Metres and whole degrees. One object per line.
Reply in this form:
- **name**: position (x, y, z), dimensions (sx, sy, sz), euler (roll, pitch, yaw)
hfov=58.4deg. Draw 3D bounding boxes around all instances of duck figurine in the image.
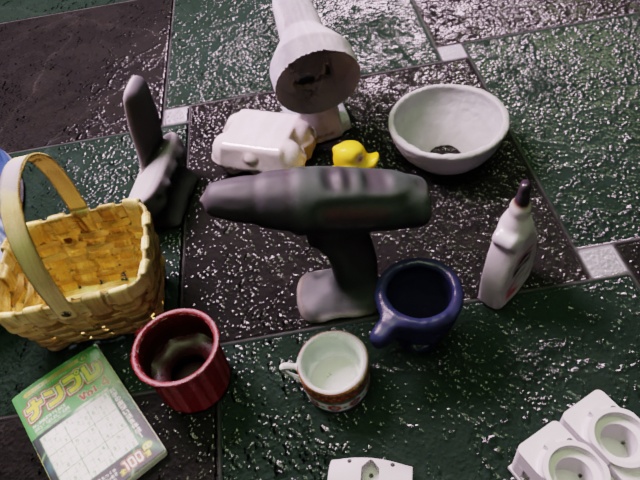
- **duck figurine**: position (0.037, -0.099, 0.792), dimensions (0.104, 0.086, 0.077), euler (0, 50, 9)

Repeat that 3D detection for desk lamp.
- **desk lamp**: position (-0.018, -0.244, 0.840), dimensions (0.118, 0.214, 0.203), euler (-15, 49, -4)

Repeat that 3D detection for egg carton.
- **egg carton**: position (-0.083, -0.140, 0.856), dimensions (0.150, 0.069, 0.107), euler (9, 52, 16)

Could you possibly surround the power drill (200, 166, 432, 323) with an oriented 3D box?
- **power drill**: position (0.006, 0.002, 0.628), dimensions (0.229, 0.209, 0.075), euler (-10, 49, 0)

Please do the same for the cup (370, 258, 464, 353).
- **cup**: position (0.098, 0.089, 0.615), dimensions (0.091, 0.095, 0.118), euler (33, 61, 31)

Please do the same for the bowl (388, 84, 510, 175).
- **bowl**: position (0.181, -0.146, 0.818), dimensions (0.167, 0.075, 0.167), euler (-4, 49, 5)

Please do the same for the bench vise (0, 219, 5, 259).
- **bench vise**: position (-0.467, 0.015, 0.681), dimensions (0.207, 0.220, 0.121), euler (-16, 49, -5)

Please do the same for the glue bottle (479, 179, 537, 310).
- **glue bottle**: position (0.210, 0.001, 0.622), dimensions (0.037, 0.173, 0.078), euler (29, 59, 29)

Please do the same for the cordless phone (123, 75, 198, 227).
- **cordless phone**: position (-0.244, -0.115, 0.782), dimensions (0.094, 0.185, 0.147), euler (-3, 49, 6)

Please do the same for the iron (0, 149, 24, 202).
- **iron**: position (-0.522, -0.093, 0.834), dimensions (0.118, 0.142, 0.258), euler (-13, 49, -2)
